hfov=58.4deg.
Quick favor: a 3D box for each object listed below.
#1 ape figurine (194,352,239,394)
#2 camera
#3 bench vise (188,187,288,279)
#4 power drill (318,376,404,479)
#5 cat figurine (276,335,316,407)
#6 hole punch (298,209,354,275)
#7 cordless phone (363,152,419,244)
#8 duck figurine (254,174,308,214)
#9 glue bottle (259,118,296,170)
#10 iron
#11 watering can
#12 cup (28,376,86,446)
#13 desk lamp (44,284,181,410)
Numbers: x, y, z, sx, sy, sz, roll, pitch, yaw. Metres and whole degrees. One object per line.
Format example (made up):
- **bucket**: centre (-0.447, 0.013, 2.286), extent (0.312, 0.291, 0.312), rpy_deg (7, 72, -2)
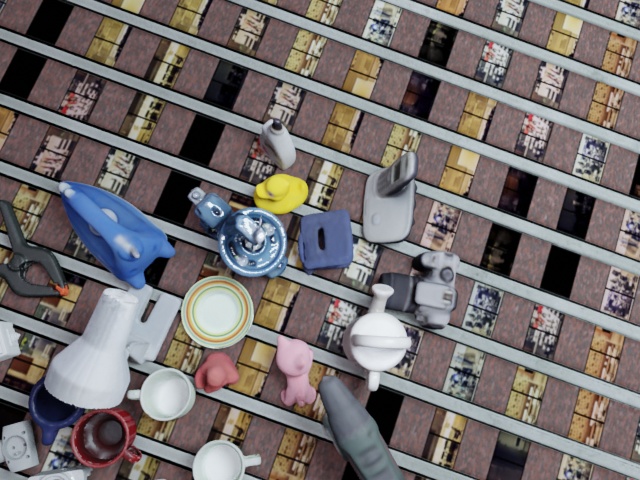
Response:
- **ape figurine**: centre (-0.180, 0.235, 0.997), extent (0.078, 0.092, 0.076), rpy_deg (12, 78, -2)
- **camera**: centre (0.178, 0.084, 1.049), extent (0.137, 0.101, 0.143), rpy_deg (11, 79, -2)
- **bench vise**: centre (-0.150, -0.013, 0.982), extent (0.207, 0.219, 0.121), rpy_deg (22, 78, 0)
- **power drill**: centre (0.057, 0.322, 0.939), extent (0.076, 0.208, 0.229), rpy_deg (-31, 83, -9)
- **cat figurine**: centre (-0.041, 0.227, 0.996), extent (0.067, 0.117, 0.128), rpy_deg (-8, 80, -5)
- **hole punch**: centre (0.010, 0.004, 1.056), extent (0.101, 0.091, 0.109), rpy_deg (-4, 79, -5)
- **cordless phone**: centre (0.135, -0.074, 1.033), extent (0.094, 0.185, 0.147), rpy_deg (3, 79, -3)
- **duck figurine**: centre (-0.073, -0.094, 1.071), extent (0.104, 0.086, 0.077), rpy_deg (-9, 80, -6)
- **glue bottle**: centre (-0.078, -0.186, 1.044), extent (0.078, 0.173, 0.037), rpy_deg (44, 79, 5)
- **iron**: centre (-0.386, -0.034, 1.008), extent (0.258, 0.141, 0.119), rpy_deg (40, 79, 4)
- **watering can**: centre (0.096, 0.166, 0.979), extent (0.101, 0.194, 0.173), rpy_deg (-15, 80, -7)
- **cup**: centre (-0.431, 0.282, 0.968), extent (0.091, 0.095, 0.118), rpy_deg (10, 79, -2)
- **desk lamp**: centre (-0.334, 0.162, 0.938), extent (0.118, 0.213, 0.203), rpy_deg (23, 78, 1)
